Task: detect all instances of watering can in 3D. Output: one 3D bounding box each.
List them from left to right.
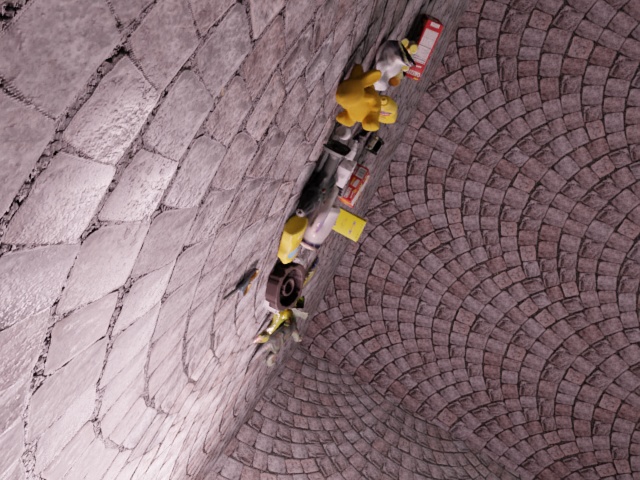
[{"bbox_3d":[0.005,-0.088,1.754,0.222,0.104,0.351,-61,-177,14],"label":"watering can"}]

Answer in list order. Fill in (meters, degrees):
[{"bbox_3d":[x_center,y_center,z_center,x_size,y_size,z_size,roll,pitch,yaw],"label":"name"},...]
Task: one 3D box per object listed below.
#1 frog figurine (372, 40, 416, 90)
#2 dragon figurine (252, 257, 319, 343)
[{"bbox_3d":[0.193,-0.523,1.556,0.158,0.121,0.140,-26,-161,26],"label":"frog figurine"},{"bbox_3d":[-0.137,0.258,2.116,0.418,0.122,0.238,-52,180,-31],"label":"dragon figurine"}]
